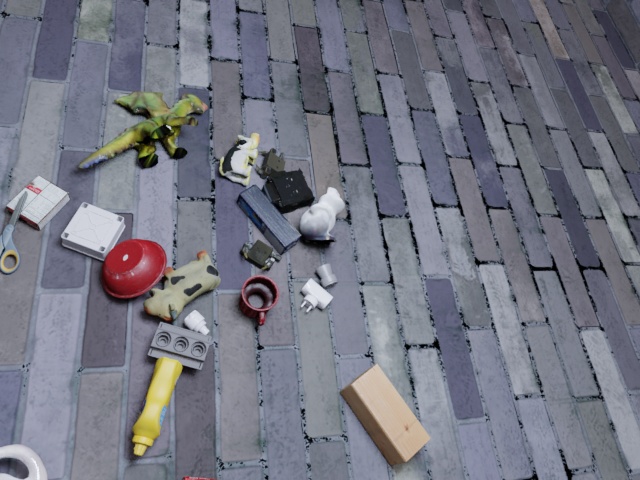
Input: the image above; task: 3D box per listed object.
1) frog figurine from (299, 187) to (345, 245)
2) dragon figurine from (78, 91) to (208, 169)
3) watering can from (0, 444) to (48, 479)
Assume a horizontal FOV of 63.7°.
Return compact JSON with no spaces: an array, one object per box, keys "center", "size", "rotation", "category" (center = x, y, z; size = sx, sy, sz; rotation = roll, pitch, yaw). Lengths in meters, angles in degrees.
[{"center":[0.004,-0.072,1.424],"size":[0.122,0.136,0.161],"rotation":[2,79,13],"category":"frog figurine"},{"center":[-0.494,-0.329,1.442],"size":[0.414,0.119,0.247],"rotation":[-20,54,-29],"category":"dragon figurine"},{"center":[-0.586,0.548,0.894],"size":[0.224,0.102,0.355],"rotation":[24,56,-6],"category":"watering can"}]
